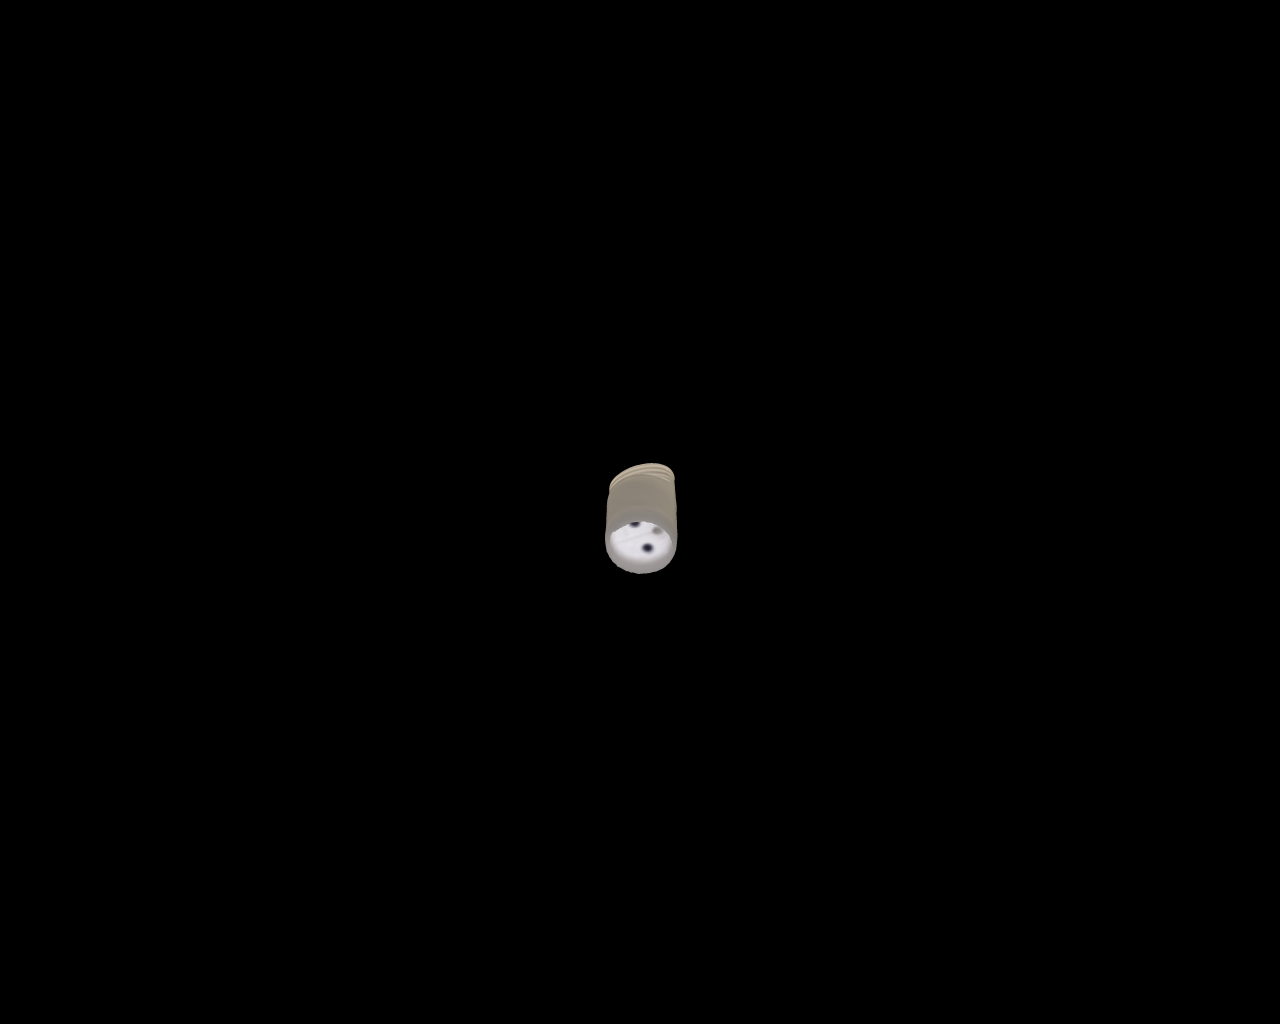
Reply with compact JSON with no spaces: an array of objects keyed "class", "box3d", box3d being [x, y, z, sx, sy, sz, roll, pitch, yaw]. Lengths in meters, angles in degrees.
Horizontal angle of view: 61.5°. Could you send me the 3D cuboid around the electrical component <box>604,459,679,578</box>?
[{"class":"electrical component","box3d":[0.001,-0.003,0.650,0.043,0.043,0.081,0,37,0]}]
